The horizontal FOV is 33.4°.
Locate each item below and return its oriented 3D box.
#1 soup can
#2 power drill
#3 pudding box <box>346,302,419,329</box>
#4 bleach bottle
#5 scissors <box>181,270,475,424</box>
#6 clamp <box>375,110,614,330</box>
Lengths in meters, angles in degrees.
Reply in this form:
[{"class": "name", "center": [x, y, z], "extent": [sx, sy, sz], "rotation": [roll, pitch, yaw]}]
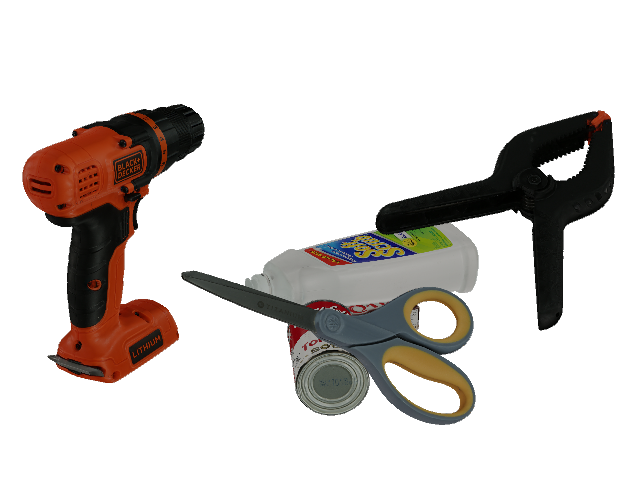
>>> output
[{"class": "soup can", "center": [0.006, 0.107, 0.984], "extent": [0.068, 0.068, 0.102], "rotation": [0, 23, -6]}, {"class": "power drill", "center": [-0.146, -0.002, 0.804], "extent": [0.057, 0.188, 0.184], "rotation": [11, 23, 27]}, {"class": "pudding box", "center": [0.059, 0.096, 1.391], "extent": [0.113, 0.039, 0.090], "rotation": [-14, 24, -26]}, {"class": "bleach bottle", "center": [0.041, 0.035, 1.170], "extent": [0.250, 0.068, 0.103], "rotation": [-11, 31, -23]}, {"class": "scissors", "center": [0.019, 0.041, 0.666], "extent": [0.201, 0.096, 0.016], "rotation": [35, -30, -10]}, {"class": "clamp", "center": [0.171, -0.027, 0.832], "extent": [0.209, 0.036, 0.165], "rotation": [-36, 56, -22]}]
